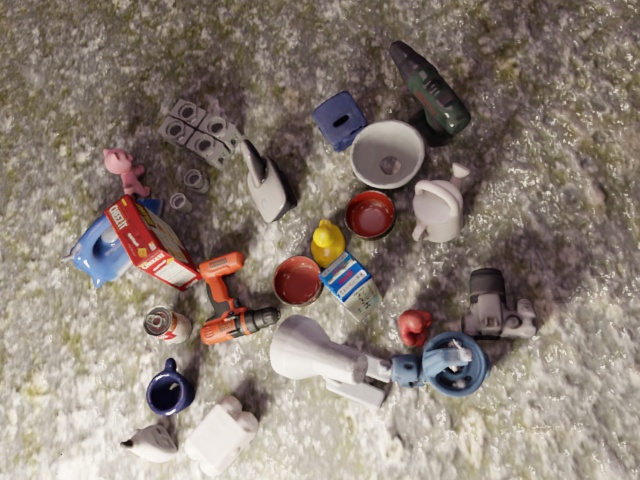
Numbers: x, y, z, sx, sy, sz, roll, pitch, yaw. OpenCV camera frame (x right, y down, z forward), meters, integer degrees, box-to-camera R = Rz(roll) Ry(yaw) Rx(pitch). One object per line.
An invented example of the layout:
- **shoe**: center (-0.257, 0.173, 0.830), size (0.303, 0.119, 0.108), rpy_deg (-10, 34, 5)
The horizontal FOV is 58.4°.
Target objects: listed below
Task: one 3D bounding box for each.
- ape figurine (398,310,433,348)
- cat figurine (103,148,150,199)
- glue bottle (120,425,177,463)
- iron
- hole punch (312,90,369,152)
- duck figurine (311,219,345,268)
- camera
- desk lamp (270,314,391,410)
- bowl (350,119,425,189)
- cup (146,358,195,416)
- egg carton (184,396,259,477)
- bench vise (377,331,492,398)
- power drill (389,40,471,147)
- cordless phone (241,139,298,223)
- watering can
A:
- **ape figurine**: center (0.190, 0.170, 1.150), size (0.078, 0.092, 0.076), rpy_deg (-34, 67, 1)
- **cat figurine**: center (-0.484, -0.171, 1.412), size (0.067, 0.118, 0.127), rpy_deg (-25, 68, 4)
- **glue bottle**: center (-0.352, 0.410, 1.153), size (0.037, 0.173, 0.078), rpy_deg (-38, 67, -1)
- **iron**: center (-0.486, -0.021, 1.349), size (0.118, 0.142, 0.258), rpy_deg (36, 83, 22)
- **hole punch**: center (0.051, -0.277, 1.335), size (0.108, 0.091, 0.101), rpy_deg (-34, 67, 0)
- **duck figurine**: center (0.011, 0.004, 1.252), size (0.077, 0.086, 0.104), rpy_deg (2, 72, 14)
- **camera**: center (0.347, 0.124, 1.123), size (0.143, 0.101, 0.137), rpy_deg (-3, 71, 13)
- **desk lamp**: center (0.027, 0.234, 1.101), size (0.202, 0.214, 0.118), rpy_deg (17, 76, 18)
- **bowl**: center (0.154, -0.181, 1.287), size (0.167, 0.075, 0.167), rpy_deg (-4, 71, 12)
- **cup**: center (-0.306, 0.314, 1.217), size (0.091, 0.095, 0.118), rpy_deg (-6, 70, 12)
- **egg carton**: center (-0.201, 0.403, 1.176), size (0.107, 0.069, 0.150), rpy_deg (38, 83, 22)
- **bench vise**: center (0.212, 0.239, 1.051), size (0.207, 0.220, 0.121), rpy_deg (-23, 68, 5)
- **power drill**: center (0.233, -0.299, 1.236), size (0.075, 0.209, 0.229), rpy_deg (-38, 67, -1)
- **cordless phone**: center (-0.129, -0.133, 1.278), size (0.094, 0.185, 0.147), rpy_deg (-30, 67, 2)
- **watering can**: center (0.242, -0.078, 1.166), size (0.100, 0.194, 0.173), rpy_deg (11, 74, 17)
